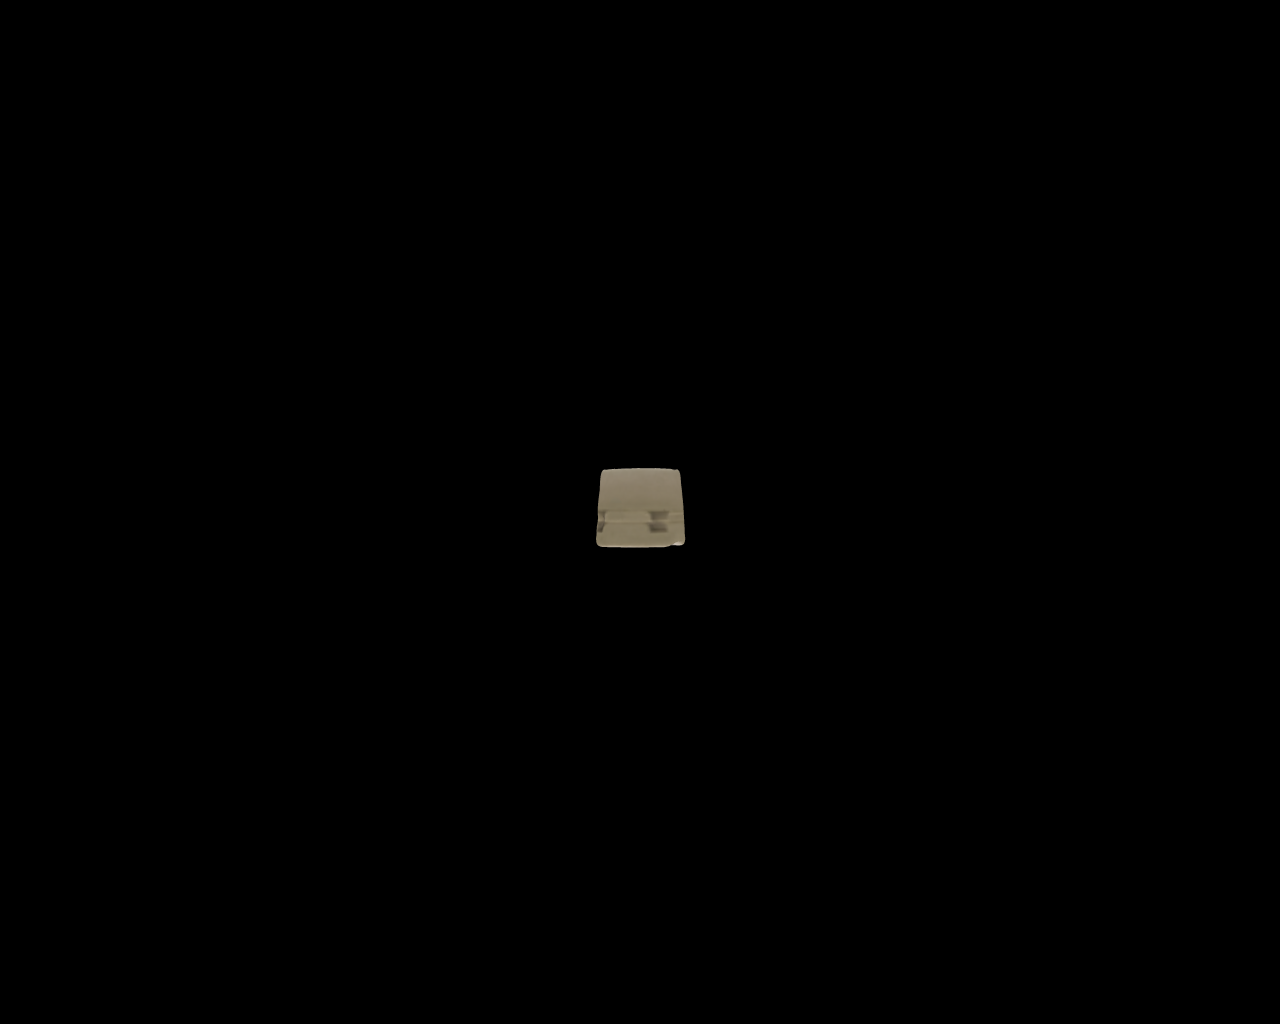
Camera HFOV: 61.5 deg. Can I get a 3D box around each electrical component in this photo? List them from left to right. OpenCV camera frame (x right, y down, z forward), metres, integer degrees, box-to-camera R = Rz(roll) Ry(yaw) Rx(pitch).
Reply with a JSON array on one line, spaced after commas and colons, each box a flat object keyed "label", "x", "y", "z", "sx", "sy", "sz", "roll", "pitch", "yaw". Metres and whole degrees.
[{"label": "electrical component", "x": 0.001, "y": -0.003, "z": 0.650, "sx": 0.055, "sy": 0.047, "sz": 0.055, "roll": 0, "pitch": 0, "yaw": 0}]
